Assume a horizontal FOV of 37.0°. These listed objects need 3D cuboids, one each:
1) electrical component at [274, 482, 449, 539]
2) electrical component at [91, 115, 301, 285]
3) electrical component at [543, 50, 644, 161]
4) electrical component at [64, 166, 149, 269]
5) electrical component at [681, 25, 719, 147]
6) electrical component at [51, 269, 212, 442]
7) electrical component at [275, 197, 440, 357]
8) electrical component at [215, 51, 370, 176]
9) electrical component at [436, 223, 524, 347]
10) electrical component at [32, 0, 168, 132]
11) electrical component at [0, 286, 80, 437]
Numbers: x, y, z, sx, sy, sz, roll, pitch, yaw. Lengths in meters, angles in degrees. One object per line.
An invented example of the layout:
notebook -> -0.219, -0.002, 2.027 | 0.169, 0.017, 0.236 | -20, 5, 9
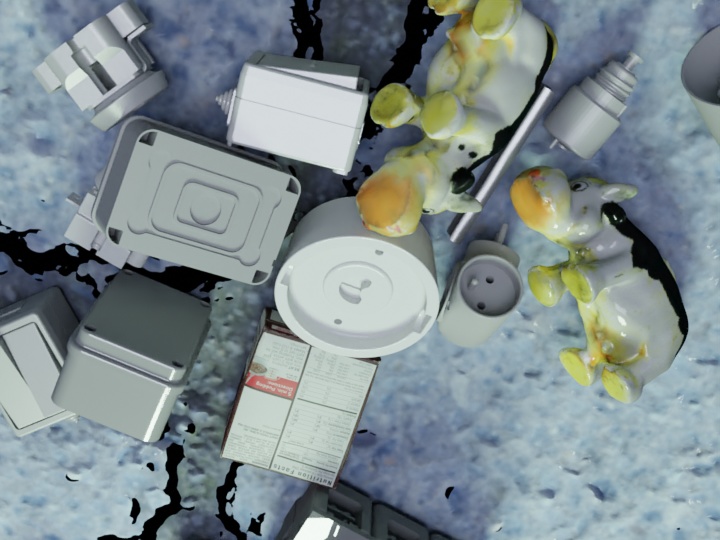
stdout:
electrical component -> 0.010, 0.230, 0.806 | 0.150, 0.061, 0.089 | 29, 107, -8
electrical component -> -0.105, -0.044, 0.685 | 0.113, 0.057, 0.078 | 17, 99, -27
electrical component -> 0.153, -0.107, 0.697 | 0.040, 0.040, 0.078 | 35, 107, -10
electrical component -> -0.164, -0.040, 0.728 | 0.066, 0.048, 0.055 | 31, 114, -8
electrical component -> 0.255, -0.117, 0.664 | 0.099, 0.099, 0.064 | -27, 112, 10
electrical component -> -0.150, 0.054, 0.724 | 0.078, 0.113, 0.057 | 23, 111, -6
electrical component -> 0.000, 0.000, 0.723 | 0.108, 0.060, 0.108 | 3, 131, 3
electrical component -> -0.044, -0.107, 0.692 | 0.096, 0.061, 0.061 | 14, 109, -3
electrical component -> 0.084, 0.006, 0.725 | 0.044, 0.077, 0.079 | 20, 71, 0
electrical component -> -0.161, -0.127, 0.692 | 0.078, 0.058, 0.057 | -33, 102, 12
electrical component -> -0.225, 0.071, 0.759 | 0.062, 0.061, 0.096 | -22, 107, 9
